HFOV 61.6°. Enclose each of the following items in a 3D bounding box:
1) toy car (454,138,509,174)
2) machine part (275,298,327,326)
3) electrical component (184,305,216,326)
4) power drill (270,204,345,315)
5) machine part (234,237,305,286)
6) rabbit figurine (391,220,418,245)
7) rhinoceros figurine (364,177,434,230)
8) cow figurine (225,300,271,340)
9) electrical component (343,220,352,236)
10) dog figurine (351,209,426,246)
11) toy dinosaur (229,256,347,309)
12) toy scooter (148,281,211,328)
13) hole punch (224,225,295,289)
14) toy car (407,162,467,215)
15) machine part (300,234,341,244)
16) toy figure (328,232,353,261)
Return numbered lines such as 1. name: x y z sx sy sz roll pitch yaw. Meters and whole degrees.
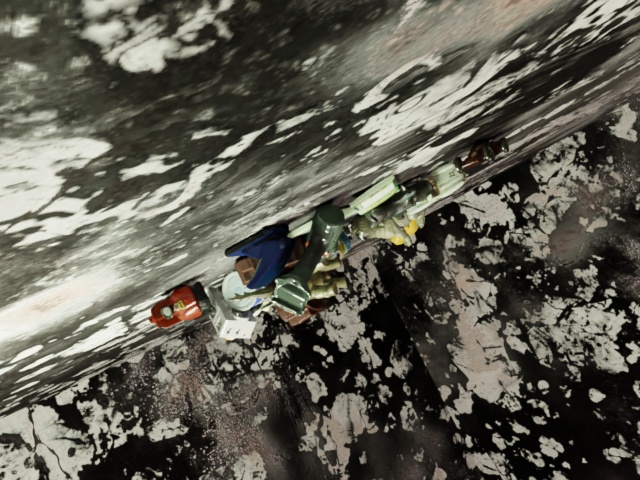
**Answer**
1. toy car: 0.379 -0.203 1.262 0.089 0.053 0.202 -17 -175 37
2. machine part: -0.074 0.146 1.637 0.087 0.201 0.201 -31 173 20
3. electrical component: -0.330 0.175 1.352 0.119 0.075 0.048 -27 176 -46
4. power drill: -0.018 0.047 1.079 0.207 0.086 0.232 -54 172 -34
5. machine part: -0.111 0.048 1.225 0.179 0.056 0.179 -23 179 -1
6. rabbit figurine: 0.231 -0.051 1.723 0.173 0.122 0.162 -2 171 -26
7. rhinoceros figurine: 0.191 -0.096 1.330 0.190 0.073 0.112 -23 162 -15
8. cow figurine: -0.213 0.207 1.524 0.167 0.068 0.098 -48 161 -26
9. electrical component: 0.039 -0.016 1.464 0.102 0.045 0.078 -27 176 4
10. dog figurine: 0.188 -0.071 1.494 0.190 0.172 0.121 10 -167 -41
11. toy dinosaur: -0.058 0.109 1.300 0.199 0.105 0.471 -19 170 15
12. toy scooter: -0.316 0.149 1.189 0.135 0.075 0.184 -24 179 -18
13. hole punch: -0.101 0.031 1.018 0.116 0.092 0.142 -32 171 13
14. toy car: 0.284 -0.131 1.385 0.202 0.073 0.056 -31 177 39
15. machine part: -0.003 -0.004 1.262 0.084 0.039 0.139 -9 -175 -23
16. toy figure: 0.038 0.028 1.576 0.089 0.082 0.180 -57 177 29
